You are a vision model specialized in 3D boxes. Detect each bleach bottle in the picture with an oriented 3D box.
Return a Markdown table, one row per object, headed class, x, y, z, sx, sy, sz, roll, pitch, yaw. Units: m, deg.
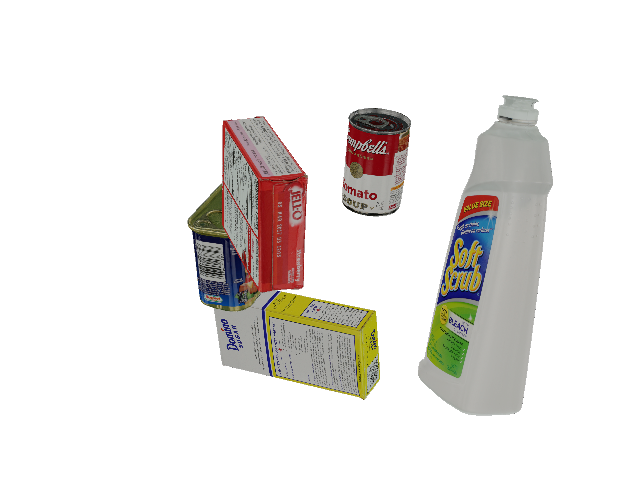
| class | x | y | z | sx | sy | sz | roll | pitch | yaw |
| --- | --- | --- | --- | --- | --- | --- | --- | --- | --- |
| bleach bottle | 0.139 | 0.008 | 0.865 | 0.068 | 0.251 | 0.103 | 2 | 14 | -20 |

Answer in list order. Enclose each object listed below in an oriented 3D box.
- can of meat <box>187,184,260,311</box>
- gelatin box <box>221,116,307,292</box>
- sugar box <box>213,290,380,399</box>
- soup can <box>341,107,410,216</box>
| class | x | y | z | sx | sy | sz | roll | pitch | yaw |
| --- | --- | --- | --- | --- | --- | --- | --- | --- | --- |
| can of meat | -0.076 | 0.004 | 0.974 | 0.057 | 0.084 | 0.102 | 8 | 31 | 17 |
| gelatin box | -0.034 | -0.022 | 0.627 | 0.030 | 0.073 | 0.089 | -8 | 30 | -18 |
| sugar box | -0.026 | 0.104 | 1.137 | 0.176 | 0.093 | 0.048 | 12 | 34 | 26 |
| soup can | 0.060 | -0.086 | 1.175 | 0.068 | 0.102 | 0.068 | 4 | 29 | -2 |
